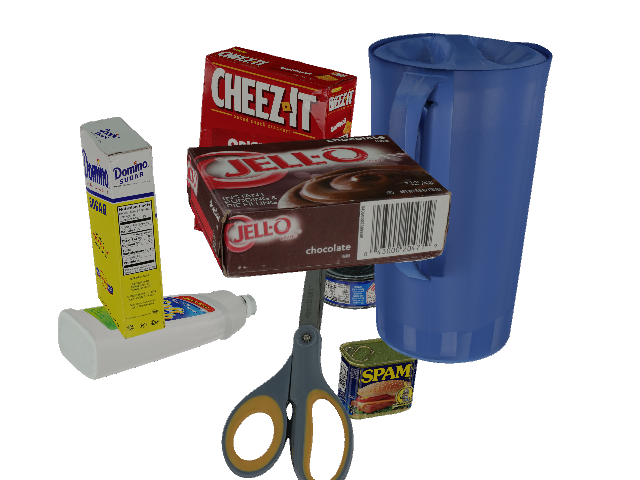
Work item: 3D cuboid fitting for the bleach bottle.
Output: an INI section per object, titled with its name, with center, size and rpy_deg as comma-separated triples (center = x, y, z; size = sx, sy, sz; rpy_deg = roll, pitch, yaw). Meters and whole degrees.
[bleach bottle]
center = -0.195, 0.104, 1.345
size = 0.250, 0.068, 0.103
rpy_deg = -13, 28, -38

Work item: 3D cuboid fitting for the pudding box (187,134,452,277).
[pudding box]
center = -0.004, -0.020, 0.530
size = 0.113, 0.039, 0.090
rpy_deg = -4, 25, -17

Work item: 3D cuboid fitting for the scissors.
[scissors]
center = -0.027, 0.080, 0.733
size = 0.096, 0.202, 0.016
rpy_deg = -11, -32, 1

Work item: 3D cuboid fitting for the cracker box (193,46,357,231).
[cracker box]
center = -0.056, -0.095, 1.211
size = 0.164, 0.214, 0.072
rpy_deg = 18, 26, 24

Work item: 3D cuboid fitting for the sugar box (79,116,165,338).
[sugar box]
center = -0.176, -0.012, 0.949
size = 0.048, 0.176, 0.093
rpy_deg = -15, 28, -23

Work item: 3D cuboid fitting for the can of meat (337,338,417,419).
[can of meat]
center = 0.073, 0.176, 1.366
size = 0.102, 0.084, 0.057
rpy_deg = -5, 26, -21

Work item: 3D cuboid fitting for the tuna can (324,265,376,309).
[tuna can]
center = 0.036, 0.035, 1.080
size = 0.086, 0.034, 0.086
rpy_deg = -1, 26, 0

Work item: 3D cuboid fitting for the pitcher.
[pitcher]
center = 0.095, -0.030, 0.812
size = 0.149, 0.243, 0.145
rpy_deg = -7, 23, -18
